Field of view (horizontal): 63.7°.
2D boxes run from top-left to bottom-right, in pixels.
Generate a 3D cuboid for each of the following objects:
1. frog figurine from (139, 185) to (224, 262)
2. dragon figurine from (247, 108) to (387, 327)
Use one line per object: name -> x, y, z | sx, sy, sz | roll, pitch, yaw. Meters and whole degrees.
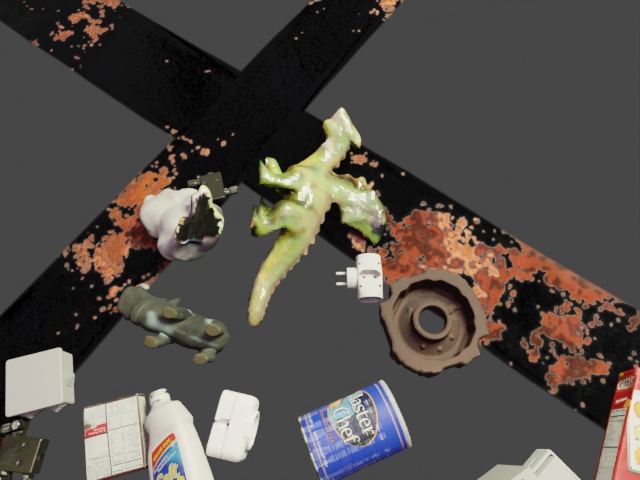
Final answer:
frog figurine -> -0.257, -0.029, 0.930 | 0.159, 0.121, 0.139 | -3, 72, 40
dragon figurine -> 0.003, -0.046, 0.922 | 0.243, 0.121, 0.415 | 4, 75, -5
